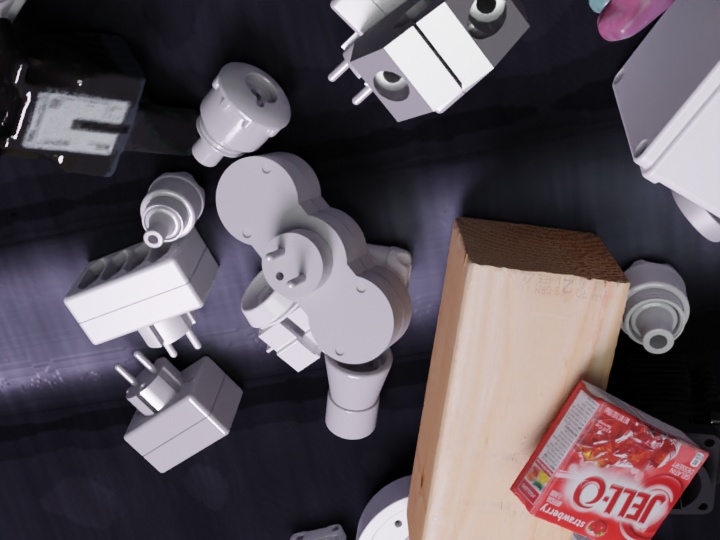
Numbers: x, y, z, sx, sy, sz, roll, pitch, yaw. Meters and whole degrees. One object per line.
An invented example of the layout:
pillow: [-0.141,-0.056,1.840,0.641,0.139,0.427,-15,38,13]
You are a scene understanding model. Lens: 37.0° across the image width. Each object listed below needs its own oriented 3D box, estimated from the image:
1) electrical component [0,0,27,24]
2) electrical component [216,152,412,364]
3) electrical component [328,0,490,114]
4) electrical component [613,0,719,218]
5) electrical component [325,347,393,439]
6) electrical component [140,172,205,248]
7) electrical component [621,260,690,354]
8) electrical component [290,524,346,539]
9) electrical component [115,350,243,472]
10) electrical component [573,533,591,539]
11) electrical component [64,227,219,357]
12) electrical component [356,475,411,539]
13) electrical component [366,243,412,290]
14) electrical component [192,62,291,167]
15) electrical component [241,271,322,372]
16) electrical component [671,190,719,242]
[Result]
electrical component: [-0.205,-0.172,0.567,0.121,0.079,0.063,-46,76,28]
electrical component: [-0.032,-0.006,0.614,0.052,0.074,0.138,-40,86,21]
electrical component: [0.016,-0.120,0.580,0.083,0.047,0.076,42,118,-17]
electrical component: [0.184,-0.100,0.532,0.056,0.108,0.108,28,121,-12]
electrical component: [-0.004,0.079,0.709,0.044,0.044,0.065,9,127,3]
electrical component: [-0.115,-0.033,0.644,0.035,0.061,0.035,4,122,6]
electrical component: [0.173,0.025,0.636,0.043,0.062,0.043,4,122,6]
electrical component: [-0.024,0.226,0.801,0.081,0.042,0.063,-17,114,17]
electrical component: [-0.132,0.085,0.727,0.066,0.047,0.076,-33,112,24]
electrical component: [0.157,0.165,0.728,0.045,0.055,0.045,4,121,6]
electrical component: [-0.130,0.024,0.689,0.083,0.047,0.075,-19,117,19]
electrical component: [0.047,0.195,0.754,0.108,0.060,0.108,0,101,-2]
electrical component: [0.000,0.000,0.663,0.061,0.035,0.035,9,122,6]
electrical component: [-0.073,-0.085,0.617,0.048,0.048,0.062,37,126,-14]
electrical component: [-0.041,0.026,0.679,0.066,0.048,0.055,-35,118,25]
electrical component: [0.207,-0.048,0.594,0.066,0.048,0.055,24,129,-37]
